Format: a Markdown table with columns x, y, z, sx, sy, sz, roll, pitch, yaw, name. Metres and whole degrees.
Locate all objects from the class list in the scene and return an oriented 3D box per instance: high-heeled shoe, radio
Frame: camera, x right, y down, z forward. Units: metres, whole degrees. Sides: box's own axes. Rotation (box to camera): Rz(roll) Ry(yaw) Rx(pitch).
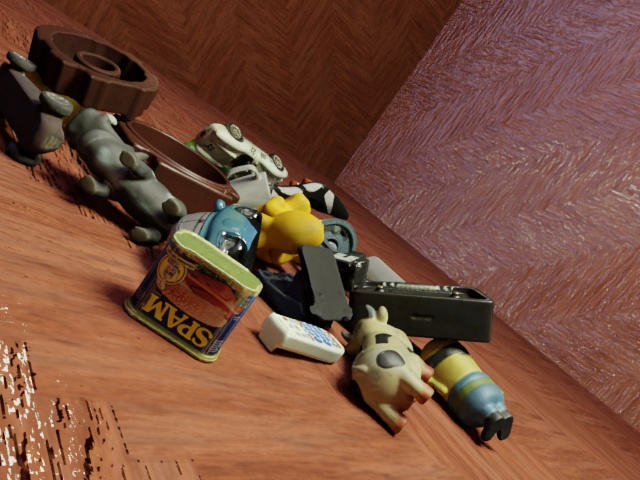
| x | y | z | sx | sy | sz | roll | pitch | yaw | name |
| --- | --- | --- | --- | --- | --- | --- | --- | --- | --- |
| -0.056 | -0.070 | 1.169 | 0.248 | 0.145 | 0.086 | 35 | -10 | -21 | high-heeled shoe |
| 0.165 | 0.115 | 0.908 | 0.230 | 0.073 | 0.131 | 5 | 6 | 6 | radio |

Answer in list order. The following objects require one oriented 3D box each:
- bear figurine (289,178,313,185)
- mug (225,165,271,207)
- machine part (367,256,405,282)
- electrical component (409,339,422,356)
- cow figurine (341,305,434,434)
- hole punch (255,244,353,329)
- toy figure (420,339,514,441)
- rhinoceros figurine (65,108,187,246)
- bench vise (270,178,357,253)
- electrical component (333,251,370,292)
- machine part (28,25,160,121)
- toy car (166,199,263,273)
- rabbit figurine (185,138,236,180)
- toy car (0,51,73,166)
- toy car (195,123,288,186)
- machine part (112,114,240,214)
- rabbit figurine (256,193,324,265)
| x | y | z | sx | sy | sz | roll | pitch | yaw | name |
| --- | --- | --- | --- | --- | --- | --- | --- | --- | --- |
| -0.125 | -0.127 | 1.247 | 0.195 | 0.132 | 0.120 | 37 | -15 | -18 | bear figurine |
| -0.140 | -0.077 | 0.945 | 0.109 | 0.107 | 0.081 | 79 | -5 | -48 | mug |
| 0.152 | 0.111 | 1.184 | 0.079 | 0.079 | 0.243 | 26 | 14 | -45 | machine part |
| 0.160 | 0.195 | 0.964 | 0.063 | 0.021 | 0.094 | 41 | 11 | 30 | electrical component |
| 0.083 | 0.158 | 0.711 | 0.127 | 0.085 | 0.195 | 43 | 11 | 6 | cow figurine |
| -0.022 | 0.076 | 0.774 | 0.142 | 0.092 | 0.116 | 20 | 49 | -66 | hole punch |
| 0.228 | 0.227 | 0.843 | 0.082 | 0.089 | 0.180 | 38 | 4 | -38 | toy figure |
| -0.237 | -0.080 | 0.666 | 0.190 | 0.073 | 0.112 | 49 | 8 | -7 | rhinoceros figurine |
| -0.007 | 0.006 | 1.020 | 0.223 | 0.129 | 0.241 | 28 | 6 | -34 | bench vise |
| 0.040 | 0.047 | 0.878 | 0.075 | 0.047 | 0.119 | 13 | 8 | 16 | electrical component |
| -0.331 | -0.246 | 0.789 | 0.179 | 0.056 | 0.179 | 28 | 25 | -14 | machine part |
| -0.130 | 0.017 | 0.633 | 0.103 | 0.109 | 0.162 | 13 | 22 | 1 | toy car |
| -0.190 | -0.127 | 1.057 | 0.170 | 0.121 | 0.159 | 54 | 18 | 15 | rabbit figurine |
| -0.373 | -0.169 | 0.683 | 0.202 | 0.089 | 0.053 | 41 | 13 | 36 | toy car |
| -0.141 | -0.148 | 0.994 | 0.201 | 0.073 | 0.056 | 32 | 41 | -46 | toy car |
| -0.238 | -0.102 | 0.837 | 0.201 | 0.087 | 0.201 | 29 | 11 | -42 | machine part |
| -0.063 | -0.019 | 0.841 | 0.162 | 0.121 | 0.173 | 5 | 2 | -27 | rabbit figurine |
